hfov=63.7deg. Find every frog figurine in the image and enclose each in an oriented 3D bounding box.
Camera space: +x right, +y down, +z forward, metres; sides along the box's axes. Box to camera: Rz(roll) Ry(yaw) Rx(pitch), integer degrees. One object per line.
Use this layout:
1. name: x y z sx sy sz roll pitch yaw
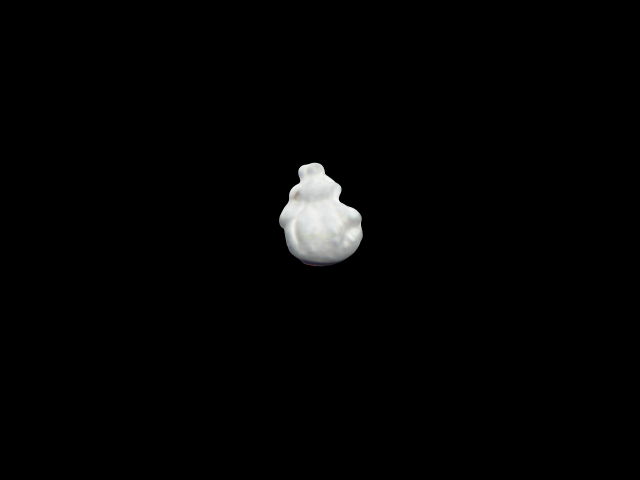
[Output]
1. frog figurine: 0.003 -0.043 0.850 0.137 0.156 0.125 9 27 18
